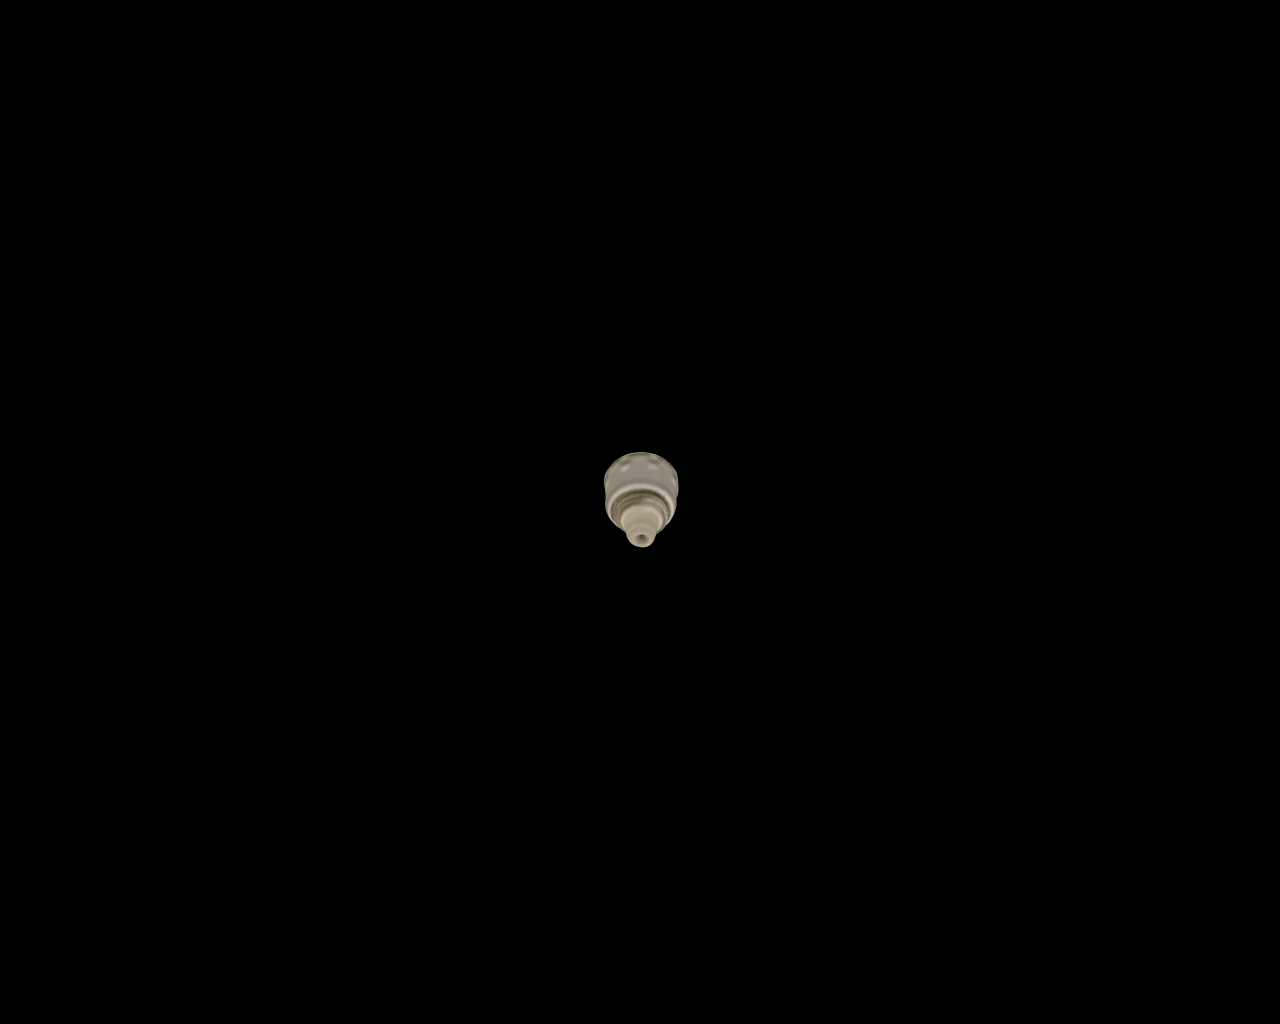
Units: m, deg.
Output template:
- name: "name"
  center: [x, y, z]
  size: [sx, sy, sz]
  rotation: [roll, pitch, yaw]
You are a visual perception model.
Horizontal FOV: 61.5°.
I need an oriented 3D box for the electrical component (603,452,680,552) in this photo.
- name: "electrical component"
  center: [0.001, -0.003, 0.650]
  size: [0.048, 0.048, 0.062]
  rotation: [0, 40, 0]
